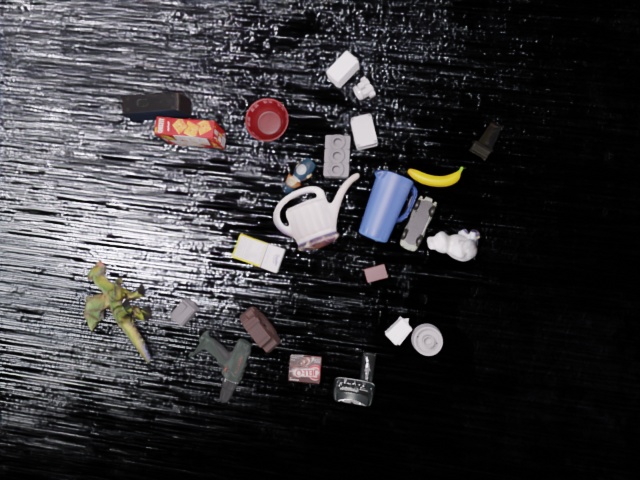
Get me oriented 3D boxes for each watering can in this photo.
[{"bbox_3d":[0.006,-0.092,1.835,0.346,0.104,0.225,-20,85,9],"label":"watering can"}]

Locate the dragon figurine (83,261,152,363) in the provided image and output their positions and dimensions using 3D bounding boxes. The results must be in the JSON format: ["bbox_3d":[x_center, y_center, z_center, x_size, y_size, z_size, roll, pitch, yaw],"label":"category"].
[{"bbox_3d":[-0.765,0.271,1.905,0.241,0.122,0.413,-17,83,21],"label":"dragon figurine"}]

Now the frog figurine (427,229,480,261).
[{"bbox_3d":[0.455,0.024,1.771,0.160,0.139,0.120,-17,115,-14],"label":"frog figurine"}]
